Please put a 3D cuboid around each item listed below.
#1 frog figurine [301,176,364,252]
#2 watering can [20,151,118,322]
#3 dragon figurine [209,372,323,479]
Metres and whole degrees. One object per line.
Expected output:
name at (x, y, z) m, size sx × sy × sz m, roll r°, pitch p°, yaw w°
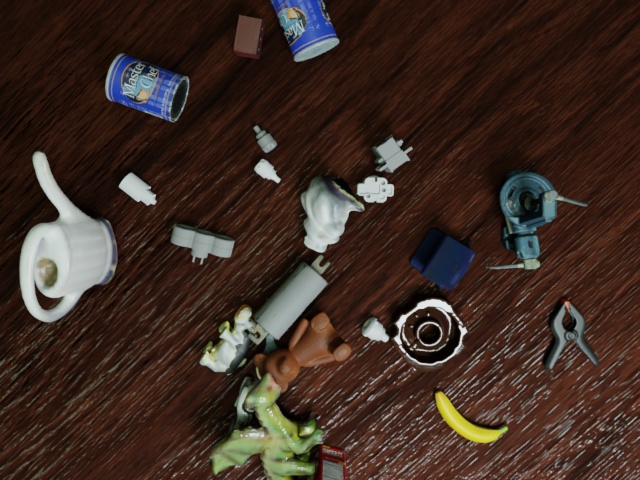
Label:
frog figurine at (0.003, -0.057, 1.124) m, size 0.158 × 0.122 × 0.139 m, roll -48°, pitch 63°, yaw 15°
watering can at (-0.520, -0.007, 1.072) m, size 0.104 × 0.225 × 0.346 m, roll 9°, pitch 98°, yaw 16°
dragon figurine at (-0.127, 0.482, 1.158) m, size 0.242 × 0.124 × 0.405 m, roll 9°, pitch 108°, yaw -13°
